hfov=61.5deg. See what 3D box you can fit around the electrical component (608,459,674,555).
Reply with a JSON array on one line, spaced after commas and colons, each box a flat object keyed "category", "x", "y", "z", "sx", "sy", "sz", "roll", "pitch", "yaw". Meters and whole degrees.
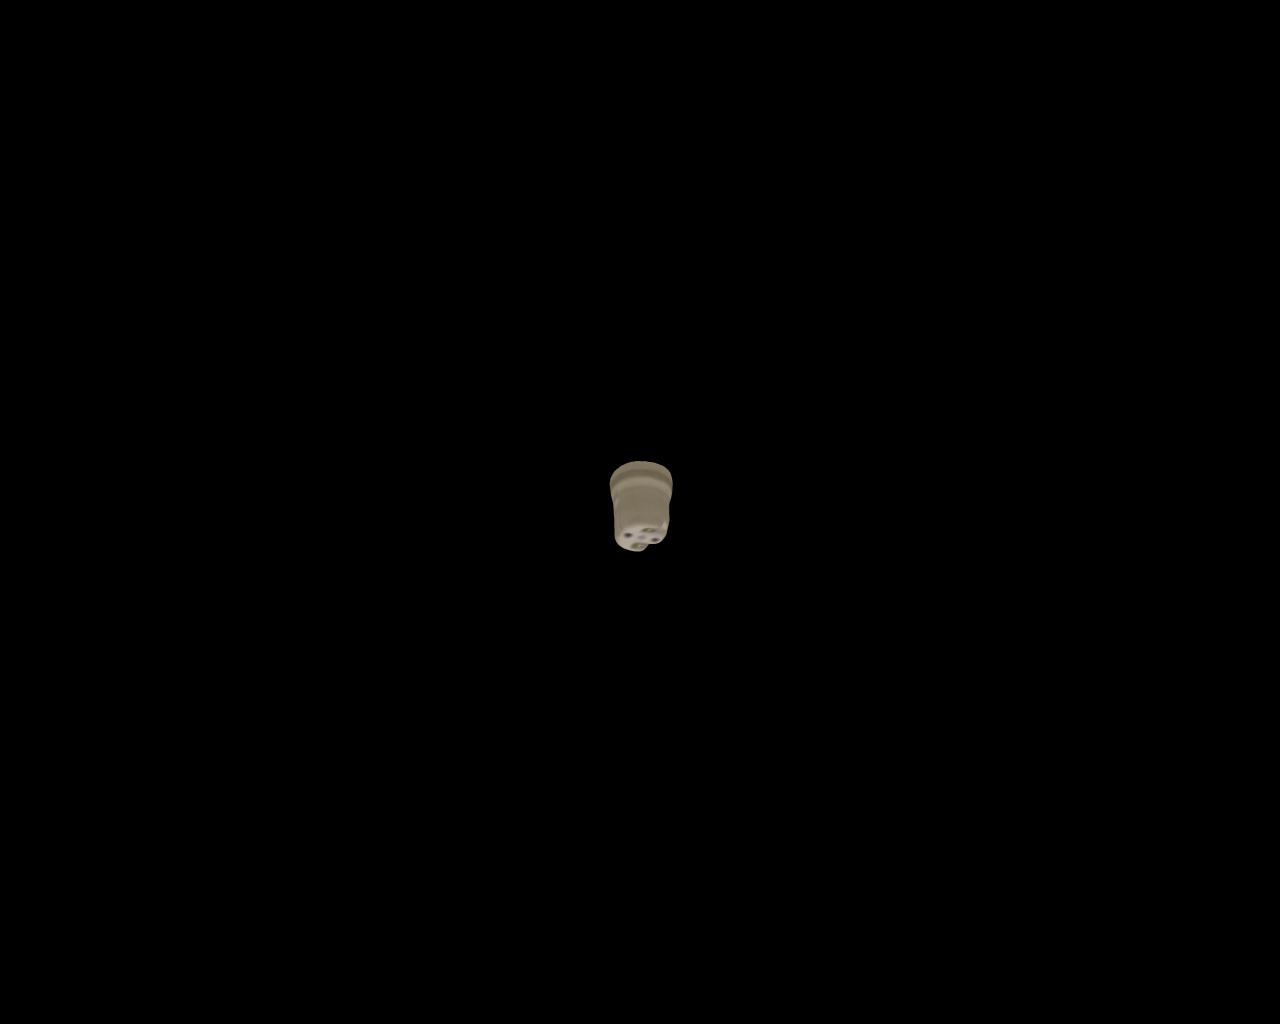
[{"category": "electrical component", "x": 0.001, "y": -0.003, "z": 0.650, "sx": 0.040, "sy": 0.046, "sz": 0.040, "roll": 0, "pitch": -36, "yaw": 0}]
